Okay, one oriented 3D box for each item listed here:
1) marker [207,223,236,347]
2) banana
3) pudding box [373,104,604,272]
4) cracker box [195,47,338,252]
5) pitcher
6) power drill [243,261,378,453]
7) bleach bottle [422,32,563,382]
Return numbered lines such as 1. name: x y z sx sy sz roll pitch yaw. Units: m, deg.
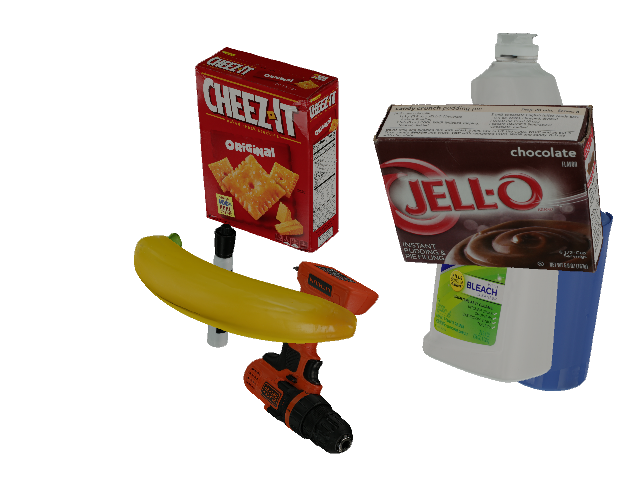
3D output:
1. marker: -0.088 0.040 0.948 0.020 0.121 0.020 6 28 -3
2. banana: -0.066 0.028 0.699 0.069 0.037 0.198 -24 34 -36
3. pudding box: 0.093 -0.029 0.578 0.114 0.090 0.039 1 44 22
4. cracker box: -0.063 -0.106 1.280 0.164 0.214 0.072 20 40 27
5. pitcher: 0.298 0.073 1.408 0.149 0.243 0.145 5 21 13
6. power drill: -0.002 0.132 1.236 0.057 0.188 0.185 15 11 -45
7. bleach bottle: 0.133 -0.027 0.798 0.067 0.251 0.103 -8 16 -38
